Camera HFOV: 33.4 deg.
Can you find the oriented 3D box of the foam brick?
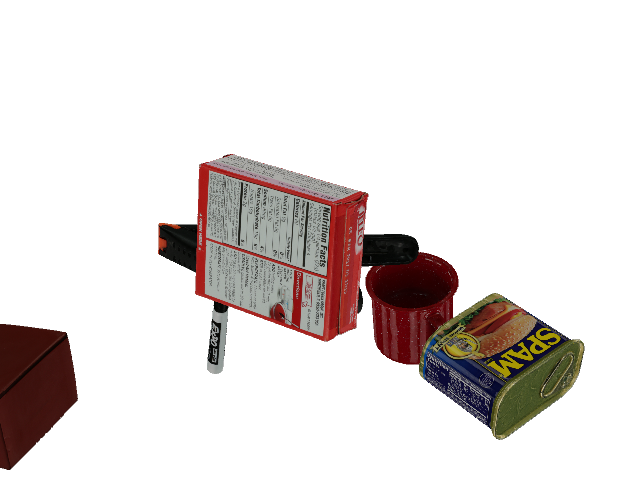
[{"bbox_3d":[-0.196,0.095,0.665,0.053,0.051,0.078,7,29,21],"label":"foam brick"}]

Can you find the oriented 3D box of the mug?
[{"bbox_3d":[0.099,0.078,1.077,0.093,0.081,0.117,-21,40,-19],"label":"mug"}]

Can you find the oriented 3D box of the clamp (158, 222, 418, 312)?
[{"bbox_3d":[-0.037,0.015,0.842,0.210,0.036,0.164,6,15,12],"label":"clamp"}]

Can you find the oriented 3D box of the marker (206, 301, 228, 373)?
[{"bbox_3d":[-0.114,0.101,1.199,0.020,0.121,0.020,6,37,-5],"label":"marker"}]

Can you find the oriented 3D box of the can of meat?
[{"bbox_3d":[0.140,0.094,0.835,0.101,0.057,0.084,-27,44,-32],"label":"can of meat"}]

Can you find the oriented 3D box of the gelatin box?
[{"bbox_3d":[-0.021,0.002,0.538,0.089,0.073,0.030,17,25,31],"label":"gelatin box"}]
